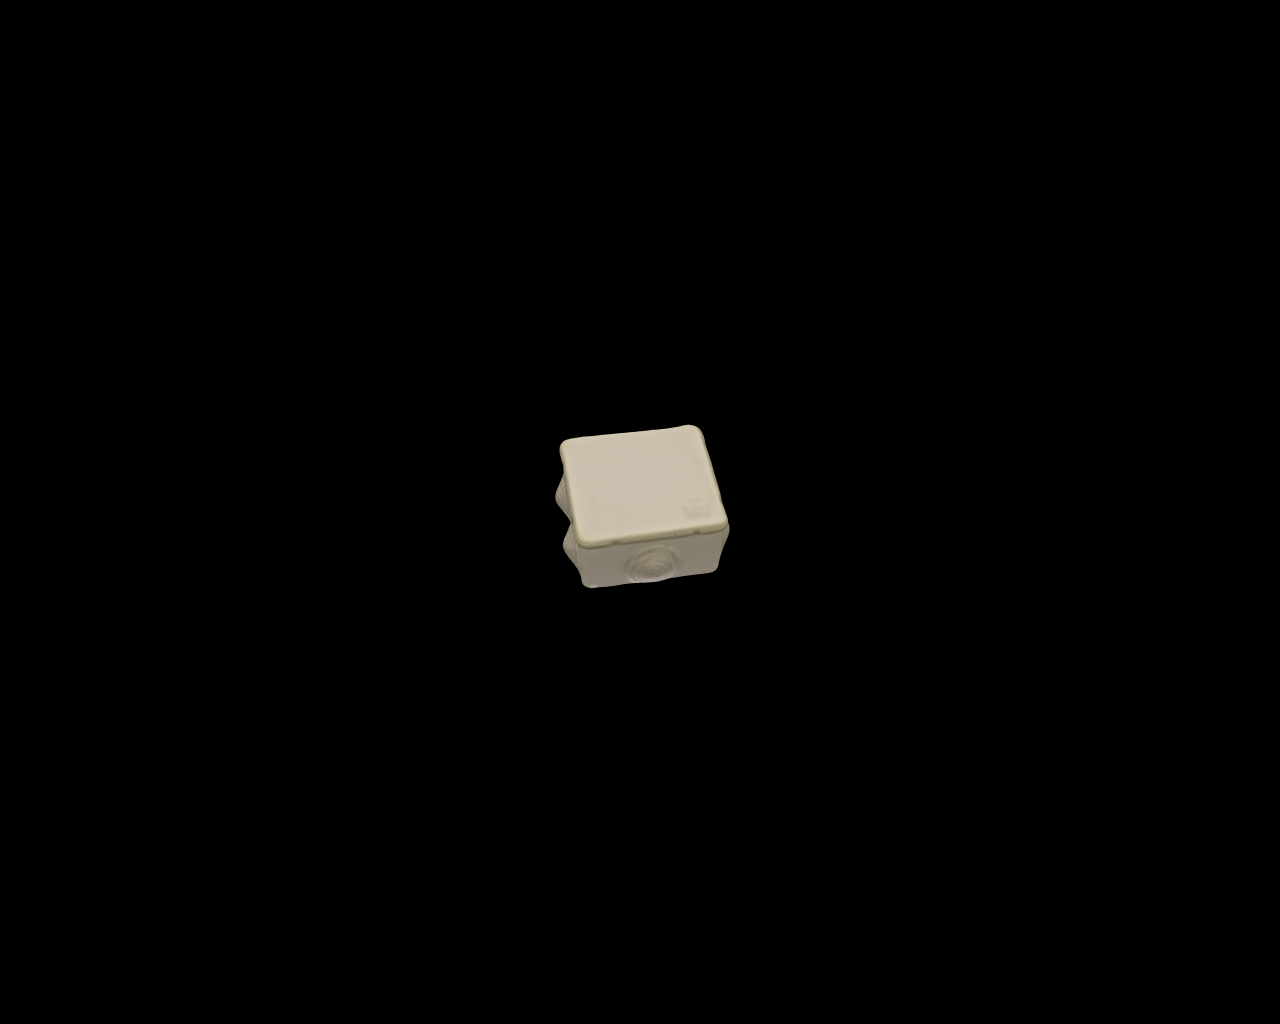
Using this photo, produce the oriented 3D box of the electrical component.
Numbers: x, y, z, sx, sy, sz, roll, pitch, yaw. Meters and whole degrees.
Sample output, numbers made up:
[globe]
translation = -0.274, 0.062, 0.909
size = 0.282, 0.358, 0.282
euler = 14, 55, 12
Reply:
[electrical component]
translation = 0.001, -0.003, 0.650
size = 0.100, 0.100, 0.048
euler = -7, -43, -7
